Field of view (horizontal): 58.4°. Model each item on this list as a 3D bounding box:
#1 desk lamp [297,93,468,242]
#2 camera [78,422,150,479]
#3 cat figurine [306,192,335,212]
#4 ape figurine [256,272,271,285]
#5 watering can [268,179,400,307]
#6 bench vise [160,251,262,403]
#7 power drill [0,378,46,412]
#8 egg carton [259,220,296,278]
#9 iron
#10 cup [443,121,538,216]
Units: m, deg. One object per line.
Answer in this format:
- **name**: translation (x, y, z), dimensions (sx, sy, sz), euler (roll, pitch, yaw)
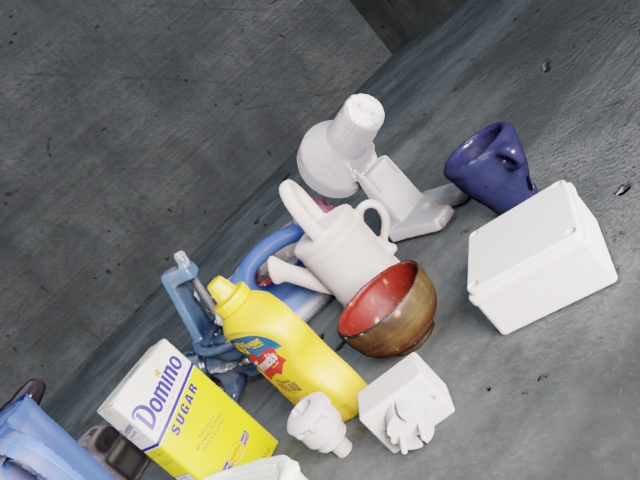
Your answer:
- **desk lamp**: translation (0.083, -0.107, 0.848), dimensions (0.118, 0.214, 0.202), euler (-49, 15, -25)
- **camera**: translation (-0.342, 0.340, 0.923), dimensions (0.136, 0.101, 0.143), euler (-33, 16, 34)
- **cat figurine**: translation (0.000, -0.033, 1.057), dimensions (0.067, 0.118, 0.128), euler (-37, 15, 21)
- **ape figurine**: translation (-0.126, 0.087, 1.103), dimensions (0.076, 0.092, 0.077), euler (-47, 14, -15)
- **watering can**: translation (0.007, 0.003, 0.764), dimensions (0.173, 0.194, 0.100), euler (-44, 14, -6)
- **bench vise**: translation (-0.160, 0.131, 0.792), dimensions (0.207, 0.220, 0.121), euler (-41, 14, 6)
- **power drill**: translation (-0.518, 0.396, 1.020), dimensions (0.230, 0.208, 0.075), euler (-50, 15, -26)
- **egg carton**: translation (-0.069, 0.021, 1.196), dimensions (0.107, 0.069, 0.150), euler (-35, 15, 28)
- **iron**: translation (-0.043, 0.040, 0.907), dimensions (0.258, 0.141, 0.118), euler (-45, 14, -7)
- **cup**: translation (0.207, -0.072, 0.641), dimensions (0.092, 0.095, 0.117), euler (-44, 14, -7)
